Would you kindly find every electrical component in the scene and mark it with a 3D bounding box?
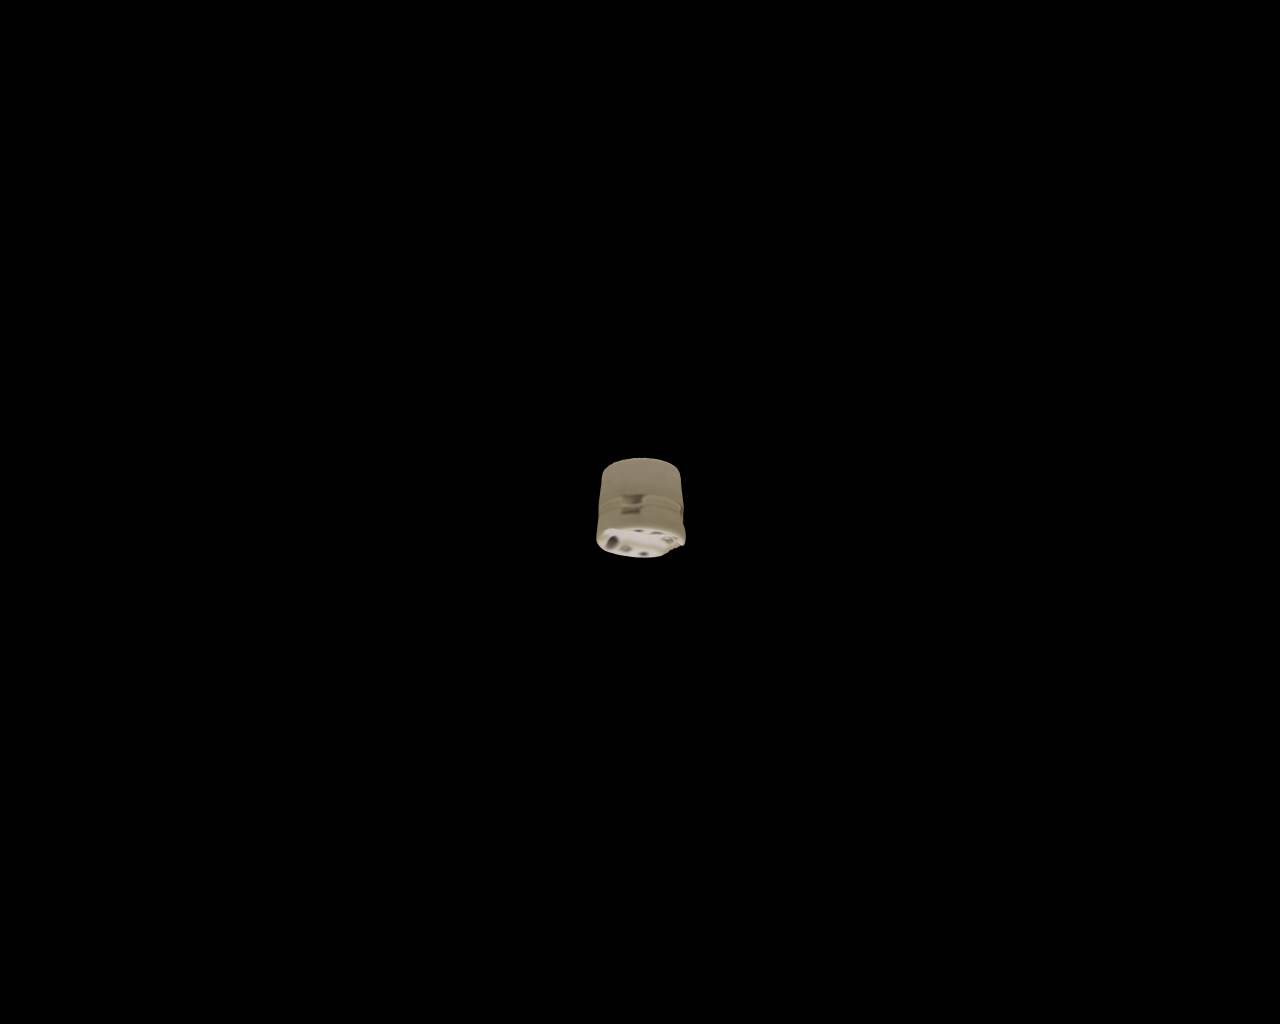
[{"bbox_3d":[0.001,-0.003,0.650,0.055,0.047,0.055,0,-22,0],"label":"electrical component"}]
